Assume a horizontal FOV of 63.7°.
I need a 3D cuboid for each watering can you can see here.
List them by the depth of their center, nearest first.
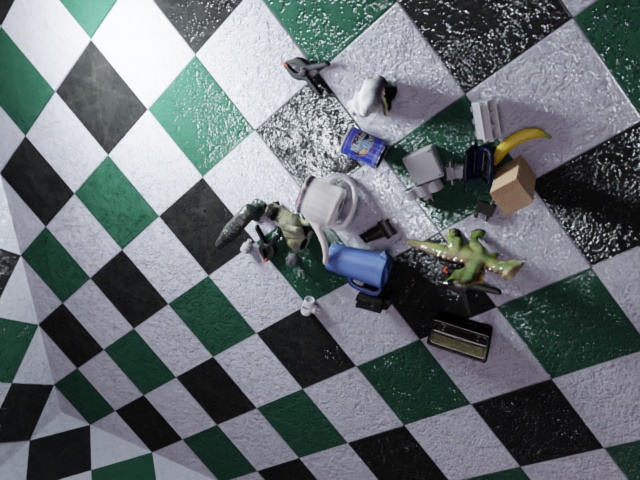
[{"bbox_3d":[0.006,-0.097,1.925,0.225,0.104,0.344,25,102,12],"label":"watering can"}]

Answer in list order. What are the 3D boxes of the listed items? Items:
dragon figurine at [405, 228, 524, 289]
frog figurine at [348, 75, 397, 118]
[{"bbox_3d":[0.471,0.072,1.740,0.410,0.248,0.120,-1,120,23],"label":"dragon figurine"},{"bbox_3d":[0.156,-0.468,1.688,0.159,0.122,0.138,6,85,32],"label":"frog figurine"}]
